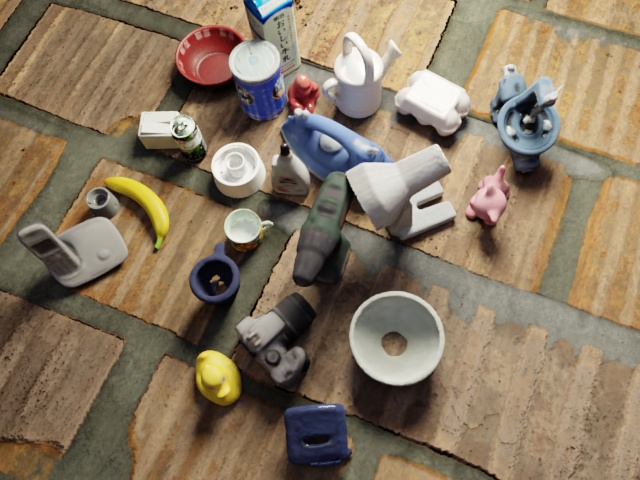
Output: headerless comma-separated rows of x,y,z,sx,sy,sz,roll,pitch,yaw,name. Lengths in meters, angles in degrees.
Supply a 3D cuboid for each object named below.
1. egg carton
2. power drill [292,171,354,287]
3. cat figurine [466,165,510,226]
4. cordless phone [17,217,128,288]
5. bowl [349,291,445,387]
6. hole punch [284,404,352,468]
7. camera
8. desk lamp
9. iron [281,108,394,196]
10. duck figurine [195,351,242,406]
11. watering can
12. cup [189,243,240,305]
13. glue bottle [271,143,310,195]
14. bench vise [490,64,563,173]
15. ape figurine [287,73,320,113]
0.237,-0.288,1.201,0.150,0.069,0.107,31,74,14,egg carton
0.009,0.004,1.025,0.075,0.208,0.230,14,70,9,power drill
0.327,-0.083,1.091,0.067,0.118,0.128,23,72,12,cat figurine
-0.455,0.004,1.060,0.148,0.185,0.094,-31,70,-9,cordless phone
0.135,0.181,1.022,0.167,0.075,0.167,-1,69,3,bowl
-0.003,0.328,0.963,0.108,0.091,0.101,-6,69,1,hole punch
-0.063,0.168,1.023,0.137,0.101,0.143,-42,72,-12,camera
0.153,-0.087,1.050,0.203,0.213,0.118,-23,69,-6,desk lamp
0.018,-0.198,1.138,0.258,0.141,0.119,32,74,14,iron
-0.186,0.240,1.009,0.077,0.086,0.104,-33,71,-9,duck figurine
0.083,-0.348,1.164,0.100,0.194,0.173,36,75,15,watering can
-0.186,0.072,1.069,0.091,0.095,0.118,2,69,4,cup
-0.062,-0.139,1.102,0.078,0.173,0.037,3,69,4,glue bottle
0.386,-0.260,1.102,0.121,0.220,0.207,-26,70,-7,bench vise
-0.036,-0.314,1.212,0.078,0.092,0.076,-33,71,-9,ape figurine
